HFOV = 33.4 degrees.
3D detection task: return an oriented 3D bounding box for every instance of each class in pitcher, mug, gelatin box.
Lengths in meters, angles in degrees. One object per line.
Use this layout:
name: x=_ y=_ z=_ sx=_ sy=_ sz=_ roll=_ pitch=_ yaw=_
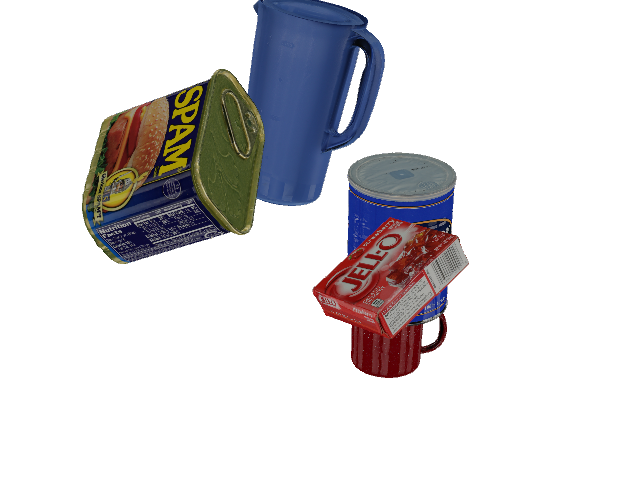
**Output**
pitcher: x=-0.022 y=-0.166 z=1.300 sx=0.144 sy=0.243 sz=0.149 roll=5 pitch=23 yaw=-15
mug: x=0.089 y=0.106 z=1.241 sx=0.117 sy=0.081 sz=0.093 roll=-2 pitch=22 yaw=-8
gelatin box: x=0.049 y=0.025 z=0.764 sx=0.089 sy=0.030 sz=0.073 roll=-41 pitch=33 yaw=-23

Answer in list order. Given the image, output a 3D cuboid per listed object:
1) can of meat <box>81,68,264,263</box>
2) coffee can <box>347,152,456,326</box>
can of meat: x=-0.085 y=-0.041 z=0.619 sx=0.084 sy=0.102 sz=0.057 roll=-16 pitch=-45 yaw=23
coffee can: x=0.077 y=-0.002 z=1.040 sx=0.103 sy=0.140 sz=0.103 roll=0 pitch=27 yaw=0
